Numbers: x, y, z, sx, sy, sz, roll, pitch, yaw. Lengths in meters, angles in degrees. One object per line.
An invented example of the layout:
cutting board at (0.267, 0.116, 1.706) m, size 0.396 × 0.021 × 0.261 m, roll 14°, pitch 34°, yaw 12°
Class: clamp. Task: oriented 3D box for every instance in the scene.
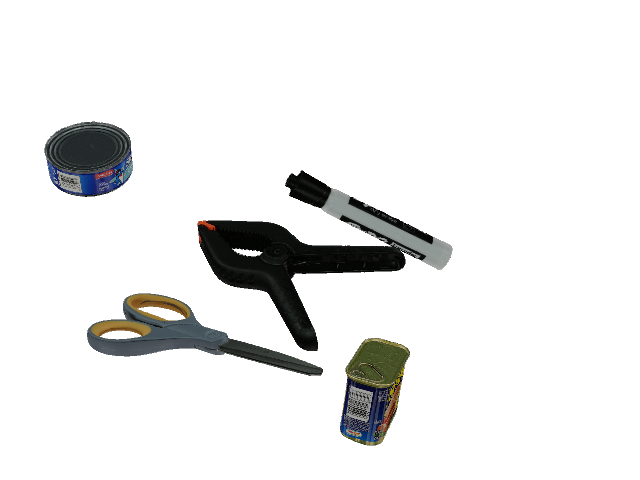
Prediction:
clamp at (-0.043, 0.030, 1.050) m, size 0.210 × 0.036 × 0.164 m, roll 17°, pitch 39°, yaw 23°

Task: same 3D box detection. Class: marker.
marker at (0.032, -0.014, 0.712) m, size 0.121 × 0.020 × 0.020 m, roll 26°, pitch -6°, yaw -11°

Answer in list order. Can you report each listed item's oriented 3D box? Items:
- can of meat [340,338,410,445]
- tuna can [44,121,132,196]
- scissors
can of meat at (0.061, 0.173, 1.221) m, size 0.057 × 0.084 × 0.102 m, roll 14°, pitch 24°, yaw 14°
tuna can at (-0.233, -0.082, 1.079) m, size 0.086 × 0.034 × 0.086 m, roll 1°, pitch 41°, yaw -1°
scissors at (-0.100, 0.081, 0.806) m, size 0.096 × 0.016 × 0.202 m, roll -21°, pitch 29°, yaw -37°
